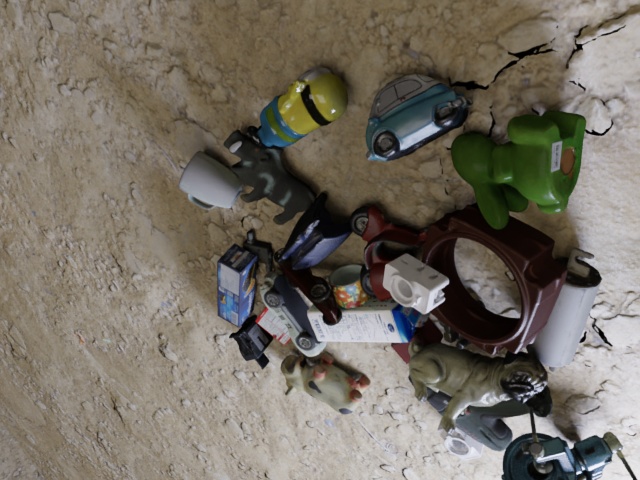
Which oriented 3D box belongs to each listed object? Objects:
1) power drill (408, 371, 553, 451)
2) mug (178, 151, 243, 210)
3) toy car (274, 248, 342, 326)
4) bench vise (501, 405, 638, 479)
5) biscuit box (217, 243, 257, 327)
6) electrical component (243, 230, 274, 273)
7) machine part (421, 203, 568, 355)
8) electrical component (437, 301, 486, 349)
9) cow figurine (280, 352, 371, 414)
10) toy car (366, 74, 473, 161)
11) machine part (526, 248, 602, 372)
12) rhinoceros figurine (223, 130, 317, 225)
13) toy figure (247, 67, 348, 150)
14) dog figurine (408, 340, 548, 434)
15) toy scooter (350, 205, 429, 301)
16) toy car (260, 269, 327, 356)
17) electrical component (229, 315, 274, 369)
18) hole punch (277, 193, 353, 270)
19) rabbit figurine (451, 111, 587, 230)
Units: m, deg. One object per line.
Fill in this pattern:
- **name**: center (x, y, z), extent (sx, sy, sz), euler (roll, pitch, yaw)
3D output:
- **power drill**: center (0.306, 0.296, 1.007), extent (0.232, 0.086, 0.207), euler (44, 128, -6)
- **mug**: center (-0.208, -0.099, 1.031), extent (0.107, 0.081, 0.109), euler (29, 124, -1)
- **toy car**: center (-0.020, 0.083, 1.012), extent (0.202, 0.053, 0.089), euler (39, 159, 48)
- **bench vise**: center (0.409, 0.377, 0.917), extent (0.224, 0.129, 0.240), euler (-20, 140, 18)
- **biscuit box**: center (-0.177, 0.101, 1.144), extent (0.059, 0.063, 0.202), euler (27, 140, 13)
- **electrical component**: center (-0.125, 0.024, 1.105), extent (0.063, 0.021, 0.093), euler (11, 125, 23)
- **machine part**: center (0.254, 0.060, 0.828), extent (0.202, 0.087, 0.200), euler (34, 135, 34)
- **electrical component**: center (0.252, 0.144, 0.919), extent (0.078, 0.102, 0.045), euler (12, 120, 63)
- **cow figurine**: center (0.000, 0.318, 1.198), extent (0.195, 0.085, 0.127), euler (28, 124, 9)
- **toy car**: center (0.128, -0.182, 0.771), extent (0.162, 0.109, 0.103), euler (-28, 87, 31)
- **machine part**: center (0.378, 0.115, 0.844), extent (0.079, 0.079, 0.242), euler (14, 127, 21)
- **rhinoceros figurine**: center (-0.095, -0.115, 0.959), extent (0.190, 0.073, 0.112), euler (42, 133, -2)
- **toy figure**: center (-0.034, -0.202, 0.862), extent (0.089, 0.082, 0.180), euler (44, 128, -17)
- **dog figurine**: center (0.258, 0.209, 0.900), extent (0.172, 0.121, 0.190), euler (47, 121, 1)
- **toy scooter**: center (0.130, 0.025, 0.929), extent (0.135, 0.075, 0.183), euler (-1, 116, 28)
- **toy car**: center (-0.054, 0.151, 1.115), extent (0.056, 0.073, 0.201), euler (-25, 107, 38)
- **electrical component**: center (-0.147, 0.241, 1.230), extent (0.048, 0.075, 0.119), euler (-24, 103, 39)
- **hole punch**: center (-0.002, -0.003, 0.961), extent (0.092, 0.116, 0.142), euler (39, 133, -10)
- **rabbit figurine**: center (0.266, -0.103, 0.751), extent (0.170, 0.121, 0.158), euler (16, 125, 48)
